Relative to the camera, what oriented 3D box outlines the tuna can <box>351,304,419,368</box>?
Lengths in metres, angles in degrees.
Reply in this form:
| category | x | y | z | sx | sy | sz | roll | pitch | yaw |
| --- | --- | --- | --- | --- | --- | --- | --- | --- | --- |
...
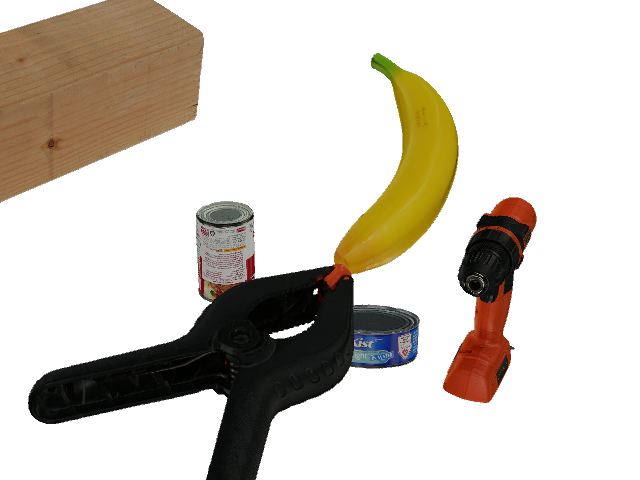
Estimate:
| category | x | y | z | sx | sy | sz | roll | pitch | yaw |
| --- | --- | --- | --- | --- | --- | --- | --- | --- | --- |
| tuna can | 0.042 | 0.082 | 0.923 | 0.086 | 0.034 | 0.086 | 1 | 11 | 0 |

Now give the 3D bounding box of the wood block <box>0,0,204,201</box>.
| category | x | y | z | sx | sy | sz | roll | pitch | yaw |
| --- | --- | --- | --- | --- | --- | --- | --- | --- | --- |
| wood block | -0.202 | -0.121 | 0.866 | 0.090 | 0.091 | 0.205 | 36 | 45 | 26 |

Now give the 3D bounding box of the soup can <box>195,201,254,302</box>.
| category | x | y | z | sx | sy | sz | roll | pitch | yaw |
| --- | --- | --- | --- | --- | --- | --- | --- | --- | --- |
| soup can | -0.110 | 0.013 | 1.241 | 0.068 | 0.102 | 0.068 | 0 | 25 | 0 |

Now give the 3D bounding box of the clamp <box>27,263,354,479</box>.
| category | x | y | z | sx | sy | sz | roll | pitch | yaw |
| --- | --- | --- | --- | --- | --- | --- | --- | --- | --- |
| clamp | -0.034 | 0.066 | 0.497 | 0.171 | 0.039 | 0.120 | -29 | 51 | -33 |

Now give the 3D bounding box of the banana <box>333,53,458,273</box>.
| category | x | y | z | sx | sy | sz | roll | pitch | yaw |
| --- | --- | --- | --- | --- | --- | --- | --- | --- | --- |
| banana | 0.055 | -0.048 | 0.705 | 0.069 | 0.197 | 0.037 | 8 | -42 | 4 |

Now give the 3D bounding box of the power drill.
| category | x | y | z | sx | sy | sz | roll | pitch | yaw |
| --- | --- | --- | --- | --- | --- | --- | --- | --- | --- |
| power drill | 0.168 | 0.066 | 1.075 | 0.057 | 0.188 | 0.184 | 17 | 28 | 18 |
